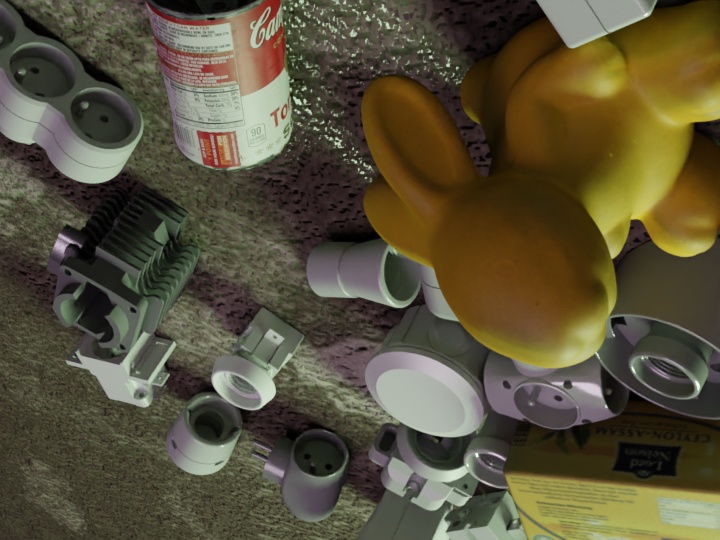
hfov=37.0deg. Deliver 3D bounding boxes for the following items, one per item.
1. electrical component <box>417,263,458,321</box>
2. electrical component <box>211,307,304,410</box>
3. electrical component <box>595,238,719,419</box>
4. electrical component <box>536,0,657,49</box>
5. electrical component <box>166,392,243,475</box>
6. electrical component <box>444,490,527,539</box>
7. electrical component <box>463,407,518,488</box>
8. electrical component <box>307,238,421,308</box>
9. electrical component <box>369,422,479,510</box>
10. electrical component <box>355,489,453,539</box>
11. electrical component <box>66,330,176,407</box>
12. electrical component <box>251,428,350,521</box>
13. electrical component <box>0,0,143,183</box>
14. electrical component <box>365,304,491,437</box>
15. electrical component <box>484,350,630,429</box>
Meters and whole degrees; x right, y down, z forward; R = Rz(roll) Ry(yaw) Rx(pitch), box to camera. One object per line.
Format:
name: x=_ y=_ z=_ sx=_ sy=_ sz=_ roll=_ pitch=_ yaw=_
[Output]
electrical component: x=0.083 y=0.001 z=0.595 sx=0.095 sy=0.053 sz=0.059 roll=10 pitch=137 yaw=25
electrical component: x=-0.075 y=0.065 z=0.767 sx=0.048 sy=0.055 sz=0.066 roll=35 pitch=142 yaw=-5
electrical component: x=0.177 y=0.033 z=0.580 sx=0.099 sy=0.064 sz=0.099 roll=28 pitch=154 yaw=15
electrical component: x=0.110 y=-0.134 z=0.419 sx=0.077 sy=0.065 sz=0.047 roll=-17 pitch=122 yaw=44
electrical component: x=-0.126 y=0.132 z=0.876 sx=0.055 sy=0.055 sz=0.047 roll=32 pitch=138 yaw=-1
electrical component: x=0.103 y=0.201 z=0.810 sx=0.066 sy=0.048 sz=0.055 roll=-23 pitch=110 yaw=46
electrical component: x=0.095 y=0.116 z=0.719 sx=0.040 sy=0.046 sz=0.040 roll=18 pitch=140 yaw=16
electrical component: x=0.000 y=0.000 z=0.660 sx=0.065 sy=0.044 sz=0.044 roll=1 pitch=133 yaw=39
electrical component: x=0.050 y=0.128 z=0.754 sx=0.078 sy=0.058 sz=0.057 roll=27 pitch=145 yaw=5
electrical component: x=0.028 y=0.224 z=0.841 sx=0.061 sy=0.096 sz=0.061 roll=16 pitch=140 yaw=18
electrical component: x=-0.188 y=0.075 z=0.863 sx=0.081 sy=0.042 sz=0.063 roll=11 pitch=139 yaw=24
electrical component: x=-0.052 y=0.158 z=0.864 sx=0.079 sy=0.043 sz=0.077 roll=23 pitch=142 yaw=10
electrical component: x=-0.206 y=-0.104 z=0.669 sx=0.138 sy=0.052 sz=0.074 roll=37 pitch=142 yaw=-9
electrical component: x=0.048 y=0.065 z=0.691 sx=0.080 sy=0.051 sz=0.080 roll=18 pitch=140 yaw=16
electrical component: x=0.111 y=0.053 z=0.641 sx=0.077 sy=0.044 sz=0.079 roll=-5 pitch=130 yaw=37
